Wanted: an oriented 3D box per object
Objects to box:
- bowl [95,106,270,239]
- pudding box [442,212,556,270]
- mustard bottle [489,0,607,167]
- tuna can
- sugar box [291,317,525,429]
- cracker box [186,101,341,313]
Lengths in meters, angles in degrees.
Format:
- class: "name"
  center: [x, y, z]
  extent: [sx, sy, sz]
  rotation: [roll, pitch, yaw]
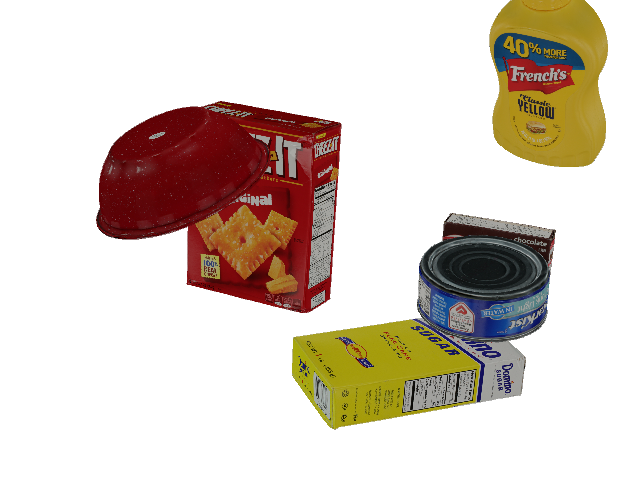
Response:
- class: "bowl"
  center: [-0.126, -0.067, 0.903]
  extent: [0.162, 0.055, 0.162]
  rotation: [-18, 28, 10]
- class: "pudding box"
  center: [0.180, 0.025, 1.097]
  extent: [0.114, 0.090, 0.039]
  rotation: [9, 23, 16]
- class: "mustard bottle"
  center: [0.189, -0.150, 0.886]
  extent: [0.096, 0.191, 0.058]
  rotation: [20, 54, 28]
- class: "tuna can"
  center: [0.107, 0.030, 0.700]
  extent: [0.086, 0.034, 0.086]
  rotation: [-1, 28, 0]
- class: "sugar box"
  center: [0.073, 0.105, 0.901]
  extent: [0.176, 0.048, 0.093]
  rotation: [-9, 26, -20]
- class: "cracker box"
  center: [-0.068, -0.038, 1.216]
  extent: [0.164, 0.214, 0.072]
  rotation: [13, 22, 25]
